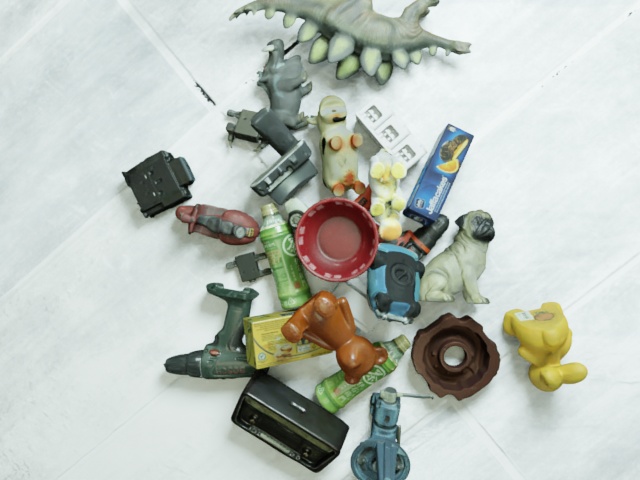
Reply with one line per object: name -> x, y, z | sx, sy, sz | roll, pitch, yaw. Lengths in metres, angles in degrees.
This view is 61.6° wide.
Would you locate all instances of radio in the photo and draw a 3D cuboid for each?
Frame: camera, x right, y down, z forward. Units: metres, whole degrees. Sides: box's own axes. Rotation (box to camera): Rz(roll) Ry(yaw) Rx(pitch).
radio -> -0.067, 0.379, 1.117 | 0.230, 0.073, 0.131 | 32, 130, 3

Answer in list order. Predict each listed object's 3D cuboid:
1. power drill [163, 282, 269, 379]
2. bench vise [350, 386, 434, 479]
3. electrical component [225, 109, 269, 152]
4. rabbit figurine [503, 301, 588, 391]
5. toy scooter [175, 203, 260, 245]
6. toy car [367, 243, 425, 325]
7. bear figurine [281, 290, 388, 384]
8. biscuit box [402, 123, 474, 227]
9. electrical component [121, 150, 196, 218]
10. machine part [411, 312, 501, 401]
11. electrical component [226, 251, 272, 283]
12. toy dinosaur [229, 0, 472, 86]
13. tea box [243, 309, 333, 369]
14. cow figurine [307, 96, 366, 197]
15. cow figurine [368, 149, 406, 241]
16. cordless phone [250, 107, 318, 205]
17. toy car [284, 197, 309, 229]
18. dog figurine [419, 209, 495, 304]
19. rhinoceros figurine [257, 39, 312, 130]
power drill -> -0.215, 0.198, 1.145 | 0.232, 0.086, 0.207 | 7, 90, 3
bench vise -> 0.128, 0.417, 1.057 | 0.129, 0.241, 0.223 | 19, 111, 1
electrical component -> -0.152, -0.230, 1.134 | 0.102, 0.045, 0.078 | 8, 66, 2
rabbit figurine -> 0.455, 0.228, 1.065 | 0.122, 0.162, 0.173 | -11, 110, -6
toy scooter -> -0.219, -0.035, 1.104 | 0.184, 0.135, 0.075 | 15, 93, 3
toy car -> 0.137, 0.095, 1.045 | 0.109, 0.103, 0.162 | 13, 59, -15
bear figurine -> 0.034, 0.197, 1.033 | 0.120, 0.132, 0.196 | -36, 90, 14
biscuit box -> 0.235, -0.127, 1.066 | 0.063, 0.059, 0.202 | 26, 78, 1
electrical component -> -0.337, -0.124, 1.148 | 0.134, 0.058, 0.115 | -28, 93, 6
machine part -> 0.278, 0.239, 1.115 | 0.179, 0.056, 0.179 | 0, 93, 4
electrical component -> -0.154, 0.060, 1.159 | 0.094, 0.021, 0.063 | -15, 93, 5
toy dinosaur -> 0.066, -0.422, 1.055 | 0.472, 0.105, 0.198 | 17, 86, 2
tea box -> -0.065, 0.196, 1.102 | 0.170, 0.068, 0.098 | -5, 92, -23
cow figurine -> 0.033, -0.193, 1.087 | 0.085, 0.127, 0.194 | -13, 110, -18
cow figurine -> 0.125, -0.086, 1.039 | 0.068, 0.098, 0.167 | -5, 118, -1
cordless phone -> -0.101, -0.166, 1.059 | 0.146, 0.184, 0.089 | -40, 53, 5
toy car -> -0.002, -0.003, 1.116 | 0.056, 0.073, 0.201 | -40, 89, 5
dog figurine -> 0.264, 0.033, 1.088 | 0.172, 0.121, 0.190 | 2, 83, -8
rhinoceros figurine -> -0.074, -0.315, 1.110 | 0.112, 0.073, 0.190 | -2, 94, 13
